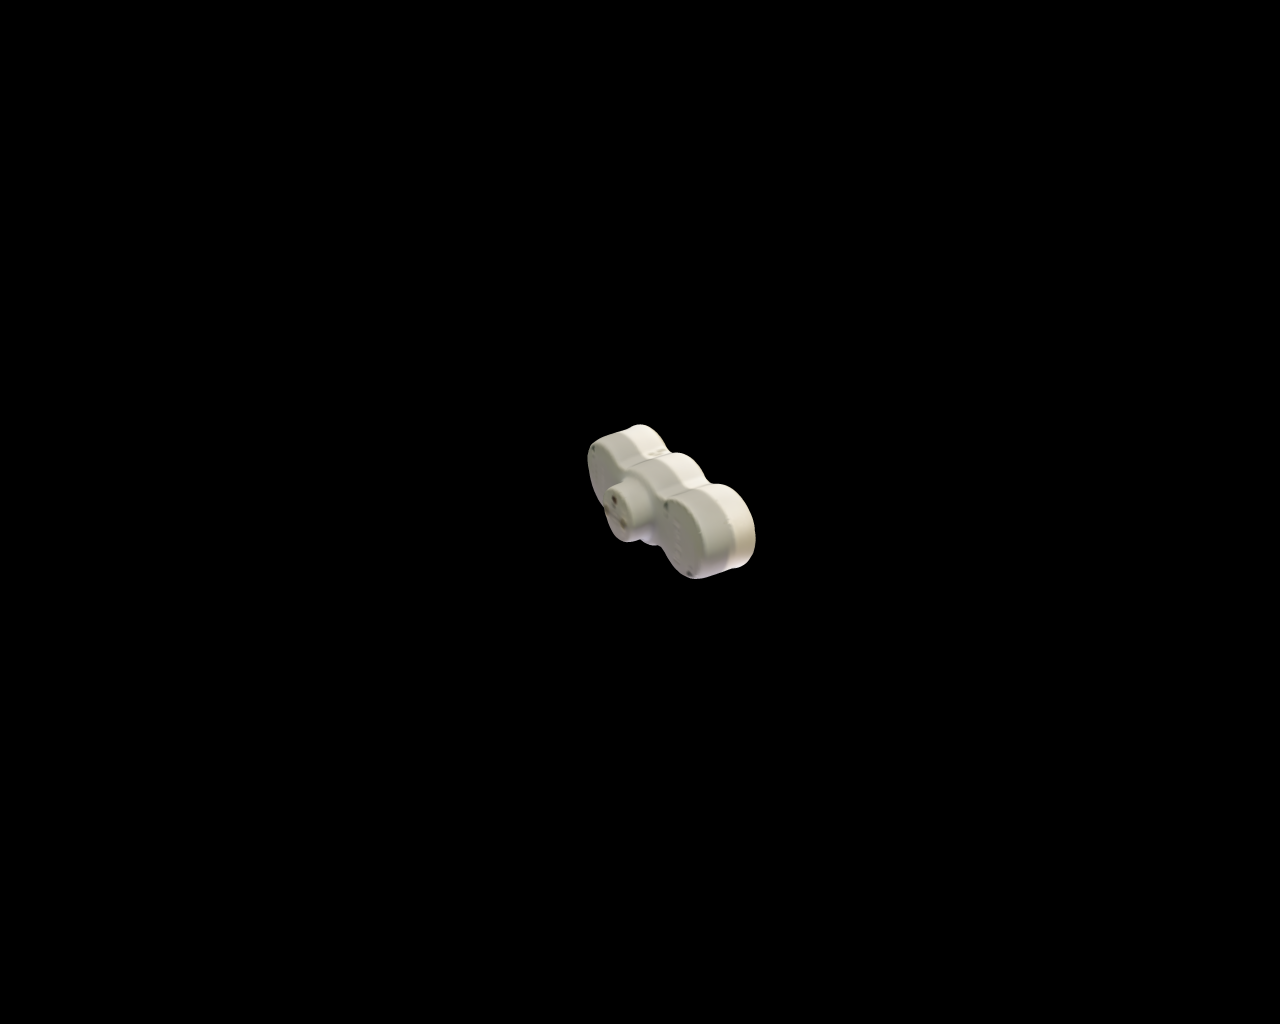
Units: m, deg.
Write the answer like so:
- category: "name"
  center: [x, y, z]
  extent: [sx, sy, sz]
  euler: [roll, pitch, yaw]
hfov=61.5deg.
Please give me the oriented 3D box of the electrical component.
- category: "electrical component"
  center: [0.001, -0.003, 0.650]
  extent: [0.074, 0.052, 0.138]
  euler: [-18, 36, -27]
